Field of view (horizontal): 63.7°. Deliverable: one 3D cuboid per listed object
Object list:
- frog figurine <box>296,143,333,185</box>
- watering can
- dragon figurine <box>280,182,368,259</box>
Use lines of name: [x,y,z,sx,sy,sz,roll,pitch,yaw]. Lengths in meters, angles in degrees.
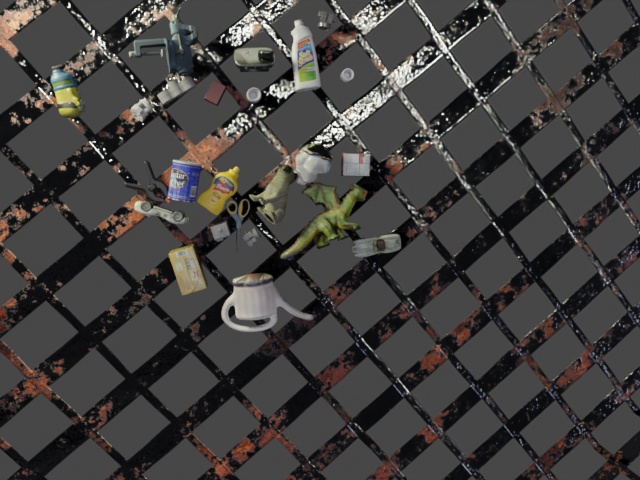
frog figurine: [-0.028,-0.282,1.955,0.137,0.126,0.156,9,133,-19]
watering can: [-0.204,0.233,1.966,0.348,0.104,0.223,-6,97,-7]
dragon figurine: [0.006,-0.100,1.985,0.411,0.121,0.244,-19,83,-9]
